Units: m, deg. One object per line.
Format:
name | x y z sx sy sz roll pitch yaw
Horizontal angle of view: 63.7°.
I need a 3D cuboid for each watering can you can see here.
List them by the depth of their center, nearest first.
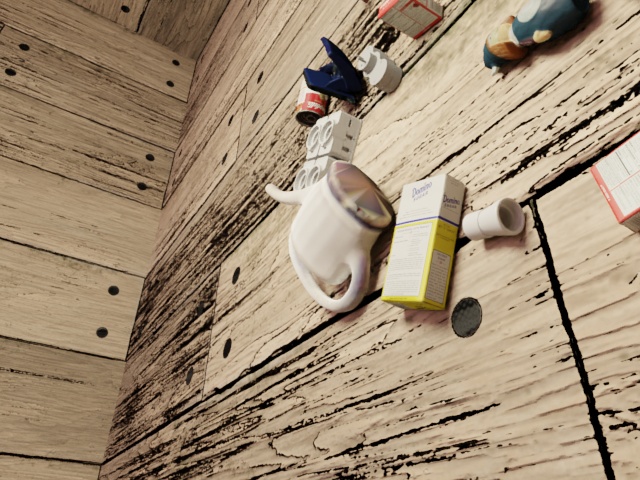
watering can | 0.003 -0.045 0.895 0.220 0.104 0.355 -54 47 30
